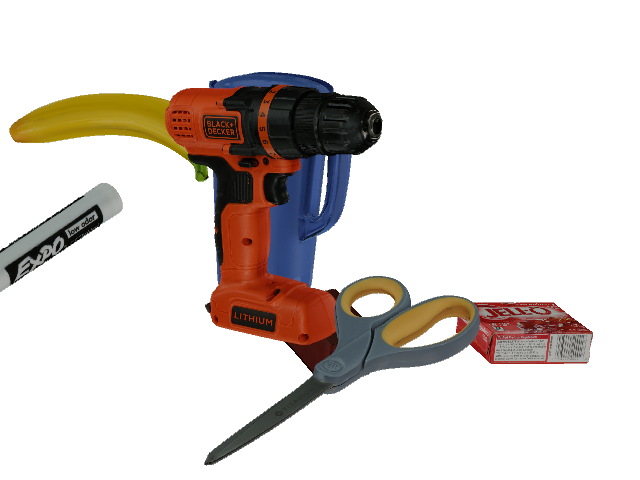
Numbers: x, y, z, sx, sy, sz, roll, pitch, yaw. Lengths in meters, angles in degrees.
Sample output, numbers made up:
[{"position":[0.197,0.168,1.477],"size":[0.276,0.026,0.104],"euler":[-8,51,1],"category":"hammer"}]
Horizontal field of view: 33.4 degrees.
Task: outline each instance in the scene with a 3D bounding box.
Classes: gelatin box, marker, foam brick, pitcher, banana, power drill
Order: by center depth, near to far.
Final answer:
[{"position":[-0.150,0.007,0.545],"size":[0.020,0.020,0.120],"euler":[0,30,44],"category":"marker"},{"position":[-0.029,-0.022,0.783],"size":[0.185,0.188,0.057],"euler":[9,21,38],"category":"power drill"},{"position":[0.164,0.074,0.869],"size":[0.089,0.030,0.073],"euler":[1,15,-14],"category":"gelatin box"},{"position":[-0.177,-0.101,0.937],"size":[0.198,0.037,0.069],"euler":[11,48,19],"category":"banana"},{"position":[0.009,0.090,0.995],"size":[0.052,0.051,0.078],"euler":[-12,37,-30],"category":"foam brick"},{"position":[-0.049,-0.056,1.166],"size":[0.145,0.243,0.149],"euler":[0,21,-7],"category":"pitcher"}]

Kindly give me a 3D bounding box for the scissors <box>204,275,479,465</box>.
[{"position":[0.002,0.065,0.615],"size":[0.201,0.016,0.096],"euler":[-19,33,-28],"category":"scissors"}]
